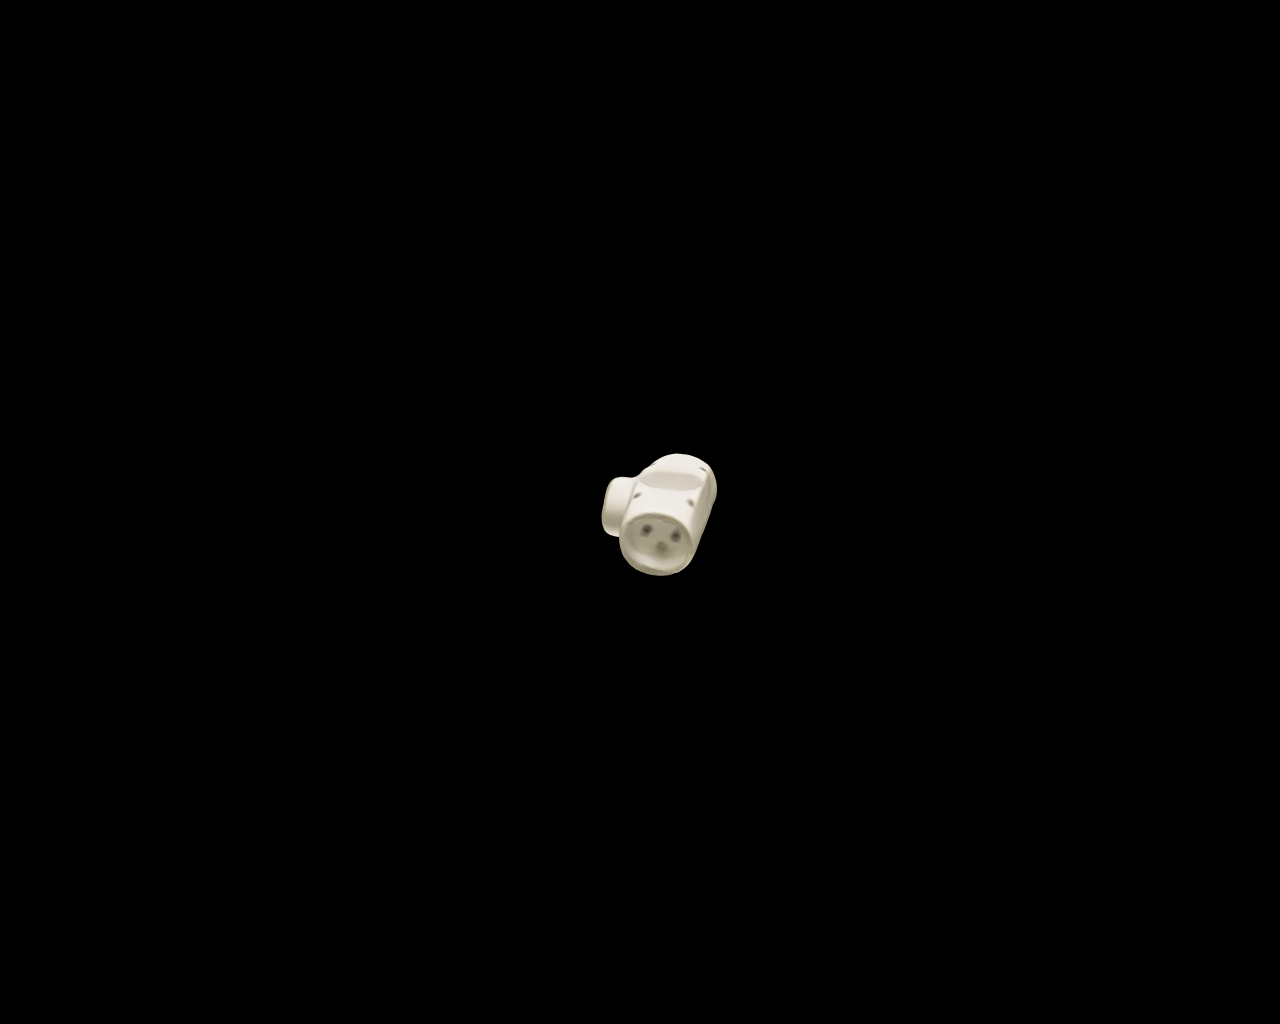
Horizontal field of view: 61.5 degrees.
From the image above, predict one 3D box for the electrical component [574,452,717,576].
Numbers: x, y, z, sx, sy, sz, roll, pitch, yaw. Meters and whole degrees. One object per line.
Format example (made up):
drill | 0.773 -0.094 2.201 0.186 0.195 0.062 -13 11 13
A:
electrical component | 0.001 -0.003 0.650 0.079 0.043 0.077 8 31 13
